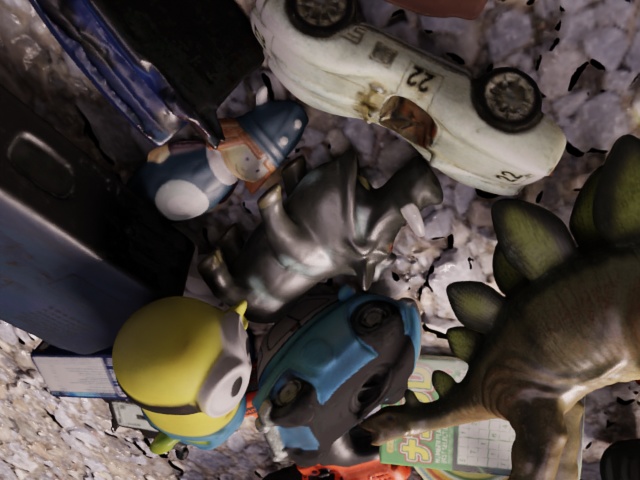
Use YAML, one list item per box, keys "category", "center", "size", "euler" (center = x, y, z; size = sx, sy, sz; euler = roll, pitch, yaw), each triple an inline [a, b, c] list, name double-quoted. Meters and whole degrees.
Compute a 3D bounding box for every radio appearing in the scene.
- category: "radio"
  center: [-0.202, -0.009, 0.360]
  size: [0.131, 0.073, 0.229]
  euler: [-20, 138, 25]

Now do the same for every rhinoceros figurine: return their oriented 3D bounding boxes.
- category: "rhinoceros figurine"
  center: [-0.001, -0.001, 0.399]
  size: [0.190, 0.073, 0.112]
  euler: [-36, 101, 20]

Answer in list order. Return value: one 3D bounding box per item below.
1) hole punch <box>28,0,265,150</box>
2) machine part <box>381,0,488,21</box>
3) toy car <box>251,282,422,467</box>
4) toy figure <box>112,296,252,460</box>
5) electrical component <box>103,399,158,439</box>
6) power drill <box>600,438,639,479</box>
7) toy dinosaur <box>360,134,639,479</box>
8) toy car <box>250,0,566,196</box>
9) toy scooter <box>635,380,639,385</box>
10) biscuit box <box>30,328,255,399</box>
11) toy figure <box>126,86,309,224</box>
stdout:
- category: "hole punch"
  center: [-0.113, -0.120, 0.336]
  size: [0.092, 0.116, 0.142]
  euler: [-22, 115, 32]
- category: "machine part"
  center: [0.068, -0.205, 0.276]
  size: [0.179, 0.056, 0.179]
  euler: [6, 123, 9]
- category: "toy car"
  center: [0.004, 0.101, 0.450]
  size: [0.103, 0.162, 0.109]
  euler: [36, 152, 42]
- category: "toy figure"
  center: [-0.096, 0.106, 0.390]
  size: [0.089, 0.082, 0.180]
  euler: [-5, 150, -16]
- category: "electrical component"
  center: [-0.166, 0.170, 0.565]
  size: [0.119, 0.048, 0.074]
  euler: [1, 123, 10]
- category: "power drill"
  center: [0.343, 0.187, 0.404]
  size: [0.207, 0.086, 0.232]
  euler: [-3, 160, -4]
- category: "toy dinosaur"
  center: [0.210, 0.037, 0.320]
  size: [0.471, 0.105, 0.198]
  euler: [-29, 74, 29]
- category: "toy car"
  center: [0.047, -0.089, 0.324]
  size: [0.202, 0.073, 0.056]
  euler: [27, 81, 3]
- category: "toy scooter"
  center: [0.319, 0.094, 0.367]
  size: [0.184, 0.135, 0.075]
  euler: [-20, 118, 23]
- category: "biscuit box"
  center: [-0.168, 0.112, 0.520]
  size: [0.203, 0.063, 0.059]
  euler: [-2, 121, 12]
- category: "toy figure"
  center: [-0.076, -0.055, 0.401]
  size: [0.154, 0.064, 0.058]
  euler: [-22, 71, 24]
